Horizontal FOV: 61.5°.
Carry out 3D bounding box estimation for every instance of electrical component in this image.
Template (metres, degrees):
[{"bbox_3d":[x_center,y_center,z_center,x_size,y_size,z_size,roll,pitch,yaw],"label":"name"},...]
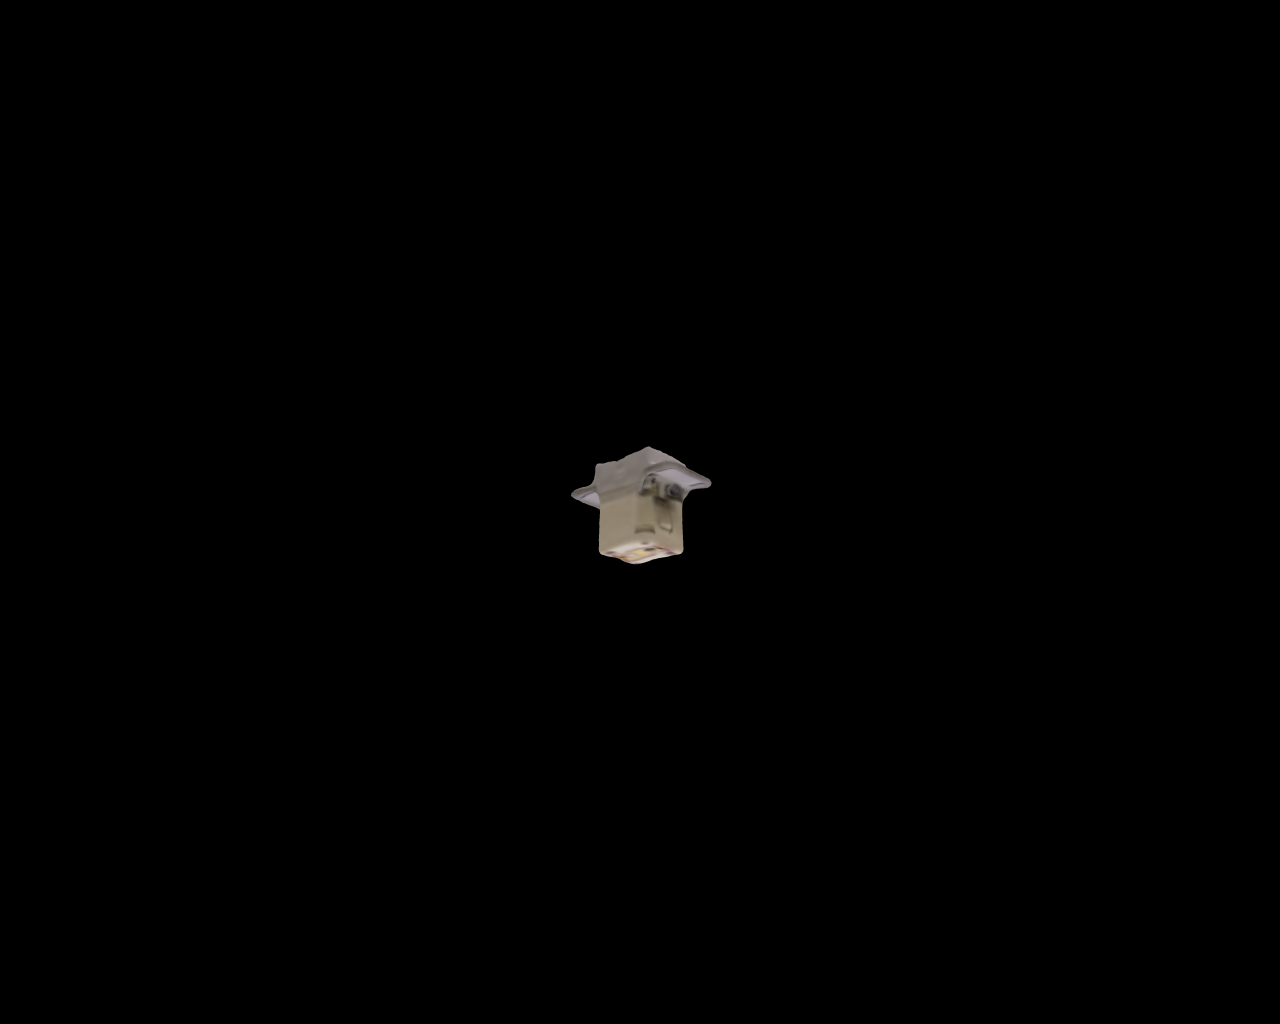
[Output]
[{"bbox_3d":[0.001,-0.003,0.650,0.081,0.064,0.042,-17,-27,38],"label":"electrical component"}]
